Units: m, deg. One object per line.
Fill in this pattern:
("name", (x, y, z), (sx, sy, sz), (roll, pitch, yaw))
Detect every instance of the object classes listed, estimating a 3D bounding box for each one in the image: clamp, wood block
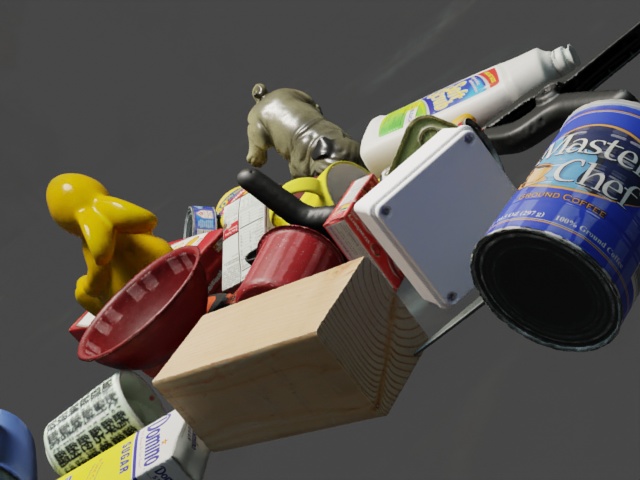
("clamp", (0.229, -0.127, 1.020), (0.210, 0.036, 0.164), (-29, 19, 34))
("clamp", (-0.007, 0.001, 1.054), (0.039, 0.171, 0.120), (-56, -18, -37))
("wood block", (-0.028, 0.098, 0.862), (0.207, 0.090, 0.090), (-22, 23, 43))

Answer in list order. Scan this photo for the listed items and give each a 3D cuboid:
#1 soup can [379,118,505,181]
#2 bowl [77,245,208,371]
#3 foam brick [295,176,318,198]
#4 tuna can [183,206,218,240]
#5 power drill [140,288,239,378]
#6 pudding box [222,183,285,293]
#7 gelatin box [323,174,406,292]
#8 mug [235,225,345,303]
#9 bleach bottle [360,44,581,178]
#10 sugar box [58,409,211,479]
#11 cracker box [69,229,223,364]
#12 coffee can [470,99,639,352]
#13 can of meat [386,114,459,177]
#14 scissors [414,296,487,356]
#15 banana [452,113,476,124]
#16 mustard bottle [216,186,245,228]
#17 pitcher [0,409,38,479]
("soup can", (0.117, -0.063, 1.031), (0.102, 0.068, 0.068), (-31, 17, 24))
("bowl", (-0.166, 0.079, 1.077), (0.162, 0.055, 0.162), (-35, 21, 15))
("foam brick", (-0.014, -0.032, 1.254), (0.078, 0.053, 0.051), (-47, 18, -29))
("tuna can", (-0.162, -0.003, 1.436), (0.033, 0.086, 0.086), (4, 7, -16))
("power drill", (-0.126, 0.100, 1.131), (0.188, 0.057, 0.184), (-15, 25, 49))
("pudding box", (-0.073, 0.000, 1.213), (0.090, 0.039, 0.113), (-26, 58, 46))
("gelatin box", (0.051, -0.004, 0.973), (0.030, 0.089, 0.073), (-22, 22, 40))
("mug", (-0.034, 0.054, 1.022), (0.081, 0.093, 0.117), (-63, -1, -47))
("bleach bottle", (0.166, -0.145, 1.164), (0.251, 0.068, 0.102), (-26, 21, 29))
("sugar box", (-0.178, 0.217, 0.939), (0.176, 0.048, 0.093), (-34, 16, 16))
("cracker box", (-0.201, 0.075, 1.334), (0.164, 0.072, 0.214), (-49, 20, -29))
("coffee can", (0.176, -0.011, 0.699), (0.103, 0.102, 0.140), (-17, 27, 52))
("can of meat", (0.103, -0.053, 0.947), (0.083, 0.057, 0.102), (10, -77, -65))
("scissors", (0.153, 0.017, 0.829), (0.202, 0.016, 0.096), (-34, 15, 13))
("banana", (0.084, -0.070, 1.137), (0.198, 0.069, 0.037), (-22, -16, 31))
("mustard bottle", (-0.099, -0.037, 1.442), (0.096, 0.058, 0.192), (-46, 16, -6))
("pitcher", (-0.344, 0.239, 1.075), (0.149, 0.145, 0.243), (-41, 13, -5))
